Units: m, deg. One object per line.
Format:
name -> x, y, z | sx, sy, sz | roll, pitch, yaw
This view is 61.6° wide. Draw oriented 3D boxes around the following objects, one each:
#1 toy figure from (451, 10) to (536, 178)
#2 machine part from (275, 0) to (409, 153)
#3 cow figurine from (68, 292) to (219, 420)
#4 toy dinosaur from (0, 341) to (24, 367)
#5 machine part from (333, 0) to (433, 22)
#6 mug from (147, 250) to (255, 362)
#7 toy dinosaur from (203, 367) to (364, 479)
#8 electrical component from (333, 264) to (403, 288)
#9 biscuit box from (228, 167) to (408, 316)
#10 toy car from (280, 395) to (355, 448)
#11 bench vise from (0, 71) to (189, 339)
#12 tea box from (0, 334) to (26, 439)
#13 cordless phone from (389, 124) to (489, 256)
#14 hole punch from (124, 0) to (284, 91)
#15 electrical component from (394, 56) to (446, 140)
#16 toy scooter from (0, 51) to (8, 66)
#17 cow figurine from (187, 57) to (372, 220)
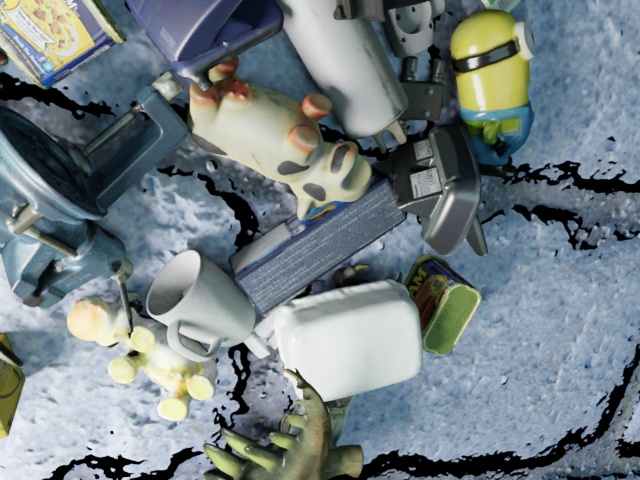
toy figure -> 0.192, -0.160, 0.599 | 0.089, 0.082, 0.179 | -13, 118, -16
machine part -> 0.019, -0.188, 0.530 | 0.079, 0.079, 0.243 | -36, 119, -2
cow figurine -> -0.186, 0.111, 0.585 | 0.167, 0.098, 0.068 | 42, 100, -10
toy dinosaur -> -0.424, -0.025, 0.431 | 0.404, 0.131, 0.192 | 22, 104, -31
machine part -> 0.069, -0.239, 0.486 | 0.139, 0.039, 0.084 | -14, 98, -26
mug -> -0.120, 0.080, 0.579 | 0.081, 0.110, 0.107 | -30, 132, 24
toy dinosaur -> -0.048, 0.298, 0.648 | 0.198, 0.105, 0.470 | 14, 128, -14
electrical component -> 0.061, 0.071, 0.672 | 0.102, 0.045, 0.078 | 14, 135, -21
biscuit box -> -0.001, -0.002, 0.609 | 0.203, 0.059, 0.062 | -33, 117, -3
toy car -> 0.011, 0.203, 0.700 | 0.073, 0.056, 0.201 | 18, 104, -24
bench vise -> -0.205, -0.049, 0.482 | 0.240, 0.129, 0.223 | -41, 131, -1
tea box -> -0.394, 0.163, 0.523 | 0.170, 0.098, 0.068 | -16, 116, -14
cordless phone -> 0.158, -0.024, 0.610 | 0.089, 0.147, 0.184 | -23, 126, 20
hole punch -> -0.102, -0.212, 0.442 | 0.116, 0.092, 0.142 | -34, 80, -8
electrical component -> 0.110, -0.157, 0.604 | 0.063, 0.021, 0.093 | -1, 111, -19
toy scooter -> -0.340, -0.132, 0.433 | 0.135, 0.075, 0.183 | -46, 121, 4
cow figurine -> -0.038, -0.090, 0.536 | 0.195, 0.127, 0.085 | 23, 61, -12
